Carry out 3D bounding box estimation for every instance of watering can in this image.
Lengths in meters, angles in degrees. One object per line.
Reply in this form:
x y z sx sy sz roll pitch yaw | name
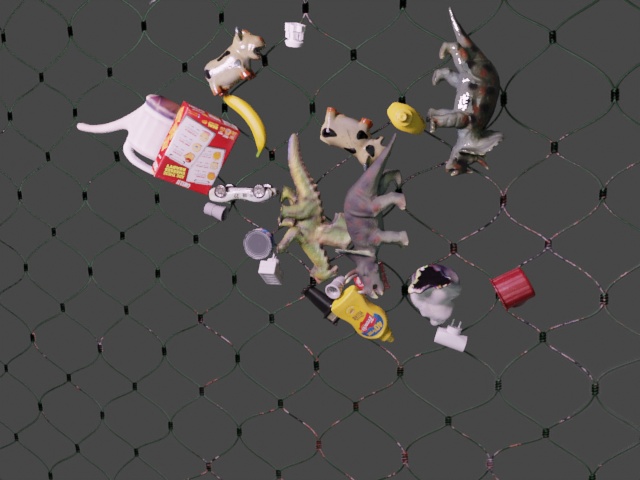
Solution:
-0.499 -0.314 1.470 0.346 0.105 0.222 28 107 -10 | watering can

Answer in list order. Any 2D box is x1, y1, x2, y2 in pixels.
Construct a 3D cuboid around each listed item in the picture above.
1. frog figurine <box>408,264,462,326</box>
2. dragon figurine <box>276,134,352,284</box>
0.311 0.145 1.363 0.137 0.125 0.156 -27 128 9 | frog figurine
0.004 -0.071 1.414 0.243 0.123 0.406 8 103 -4 | dragon figurine
